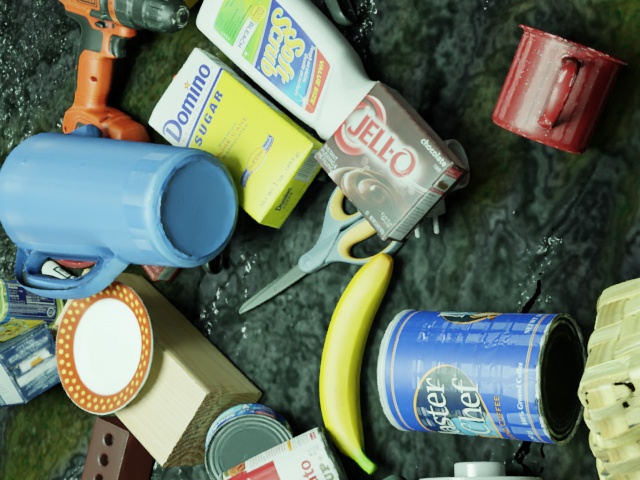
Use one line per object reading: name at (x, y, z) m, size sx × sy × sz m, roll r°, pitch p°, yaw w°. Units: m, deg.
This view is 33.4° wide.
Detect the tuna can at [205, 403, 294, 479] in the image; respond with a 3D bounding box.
tuna can at (-0.065, 0.198, 1.002) m, size 0.086 × 0.034 × 0.086 m, roll -1°, pitch 103°, yaw -5°

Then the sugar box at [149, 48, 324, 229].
sugar box at (-0.081, -0.100, 1.028) m, size 0.176 × 0.048 × 0.093 m, roll 40°, pitch 102°, yaw 25°

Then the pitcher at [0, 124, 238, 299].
pitcher at (-0.198, -0.027, 1.028) m, size 0.243 × 0.144 × 0.149 m, roll 6°, pitch 112°, yaw 44°

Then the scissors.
scissors at (-0.007, 0.001, 1.025) m, size 0.202 × 0.016 × 0.096 m, roll -19°, pitch 73°, yaw 31°

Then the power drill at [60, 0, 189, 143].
power drill at (-0.212, -0.188, 1.129) m, size 0.185 × 0.057 × 0.188 m, roll 24°, pitch 117°, yaw 35°

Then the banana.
banana at (0.032, 0.110, 0.973) m, size 0.070 × 0.037 × 0.198 m, roll 1°, pitch 84°, yaw 30°

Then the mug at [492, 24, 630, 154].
mug at (0.189, -0.118, 0.850) m, size 0.093 × 0.117 × 0.081 m, roll 20°, pitch 103°, yaw 3°

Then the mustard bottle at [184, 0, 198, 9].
mustard bottle at (-0.151, -0.291, 1.133) m, size 0.192 × 0.058 × 0.096 m, roll -27°, pitch 70°, yaw 29°

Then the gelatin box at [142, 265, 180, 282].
gelatin box at (-0.171, -0.011, 1.129) m, size 0.073 × 0.030 × 0.089 m, roll -51°, pitch 60°, yaw 18°

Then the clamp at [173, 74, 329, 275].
clamp at (-0.087, -0.092, 1.078) m, size 0.165 × 0.036 × 0.210 m, roll -32°, pitch 68°, yaw 22°

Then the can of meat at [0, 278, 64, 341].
can of meat at (-0.358, 0.080, 1.214) m, size 0.102 × 0.083 × 0.057 m, roll -24°, pitch 71°, yaw 30°

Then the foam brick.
foam brick at (-0.208, 0.228, 1.113) m, size 0.053 × 0.051 × 0.078 m, roll 15°, pitch 93°, yaw 35°

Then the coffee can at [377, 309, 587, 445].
coffee can at (0.132, 0.109, 0.865) m, size 0.141 × 0.102 × 0.103 m, roll -1°, pitch 84°, yaw 34°

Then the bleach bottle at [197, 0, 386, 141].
bleach bottle at (-0.010, -0.174, 1.021) m, size 0.251 × 0.068 × 0.103 m, roll 43°, pitch 110°, yaw 28°

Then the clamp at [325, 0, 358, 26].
clamp at (0.008, -0.299, 1.037) m, size 0.172 × 0.039 × 0.120 m, roll 47°, pitch 109°, yaw 29°

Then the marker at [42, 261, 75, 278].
marker at (-0.268, 0.056, 1.194) m, size 0.121 × 0.020 × 0.020 m, roll 28°, pitch 100°, yaw 33°

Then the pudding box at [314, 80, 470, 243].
pudding box at (0.060, -0.067, 0.917) m, size 0.090 × 0.039 × 0.114 m, roll -49°, pitch 61°, yaw 19°

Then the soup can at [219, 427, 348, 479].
soup can at (-0.030, 0.219, 0.957) m, size 0.102 × 0.068 × 0.068 m, roll -26°, pitch 68°, yaw 0°

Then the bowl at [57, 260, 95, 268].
bowl at (-0.285, -0.050, 1.198) m, size 0.162 × 0.055 × 0.162 m, roll -4°, pitch 82°, yaw 33°

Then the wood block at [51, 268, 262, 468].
wood block at (-0.169, 0.126, 1.076) m, size 0.206 × 0.090 × 0.091 m, roll 39°, pitch 106°, yaw 32°
